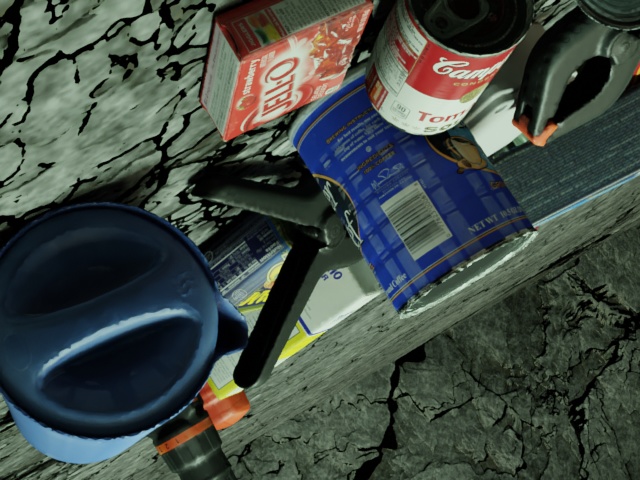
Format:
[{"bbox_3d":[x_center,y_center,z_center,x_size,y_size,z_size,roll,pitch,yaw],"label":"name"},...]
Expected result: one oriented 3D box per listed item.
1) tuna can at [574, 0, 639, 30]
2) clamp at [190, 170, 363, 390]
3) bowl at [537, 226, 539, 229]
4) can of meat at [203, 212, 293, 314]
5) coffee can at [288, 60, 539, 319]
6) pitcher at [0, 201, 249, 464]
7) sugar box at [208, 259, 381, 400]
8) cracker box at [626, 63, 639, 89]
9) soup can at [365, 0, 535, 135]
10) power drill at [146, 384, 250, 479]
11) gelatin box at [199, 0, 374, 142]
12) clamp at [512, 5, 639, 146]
[{"bbox_3d":[0.169,-0.160,0.581,0.033,0.086,0.086,-27,168,-24],"label":"tuna can"},{"bbox_3d":[-0.005,0.001,0.765,0.209,0.036,0.164,-30,127,-42],"label":"clamp"},{"bbox_3d":[0.175,-0.024,1.111,0.162,0.055,0.162,-15,148,-10],"label":"bowl"},{"bbox_3d":[-0.040,0.011,0.840,0.084,0.057,0.102,-38,167,21],"label":"can of meat"},{"bbox_3d":[0.058,-0.036,0.681,0.102,0.140,0.103,-30,168,-7],"label":"coffee can"},{"bbox_3d":[-0.156,0.075,0.679,0.144,0.149,0.243,-43,177,-23],"label":"pitcher"},{"bbox_3d":[-0.040,0.054,0.926,0.176,0.093,0.048,-36,169,22],"label":"sugar box"},{"bbox_3d":[0.303,-0.202,0.782,0.214,0.072,0.164,-32,169,6],"label":"cracker box"},{"bbox_3d":[0.067,-0.108,0.589,0.068,0.068,0.102,-27,169,-18],"label":"soup can"},{"bbox_3d":[-0.113,0.151,0.967,0.057,0.184,0.187,-28,178,4],"label":"power drill"},{"bbox_3d":[-0.019,-0.091,0.532,0.073,0.030,0.089,-27,167,-19],"label":"gelatin box"},{"bbox_3d":[0.193,-0.132,0.681,0.120,0.039,0.172,17,119,-31],"label":"clamp"}]
